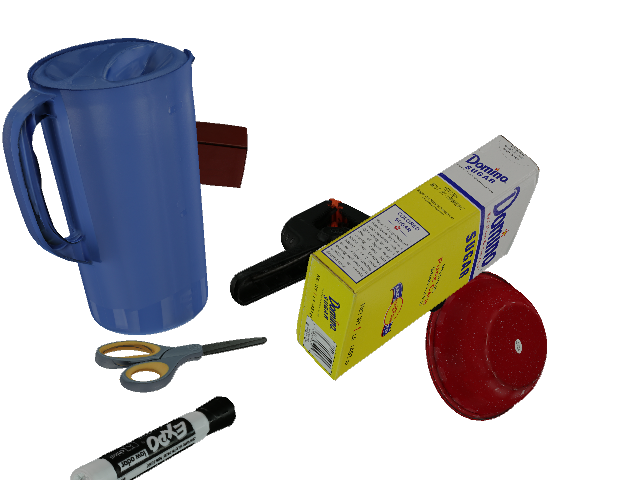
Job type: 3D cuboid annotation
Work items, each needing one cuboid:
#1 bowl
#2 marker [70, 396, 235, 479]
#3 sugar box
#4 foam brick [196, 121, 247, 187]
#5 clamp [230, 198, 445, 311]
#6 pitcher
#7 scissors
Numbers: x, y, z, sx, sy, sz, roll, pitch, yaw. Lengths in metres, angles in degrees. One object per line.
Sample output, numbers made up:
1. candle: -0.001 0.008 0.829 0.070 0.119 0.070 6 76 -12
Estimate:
1. bowl: 0.189 0.112 1.133 0.161 0.162 0.055 0 -4 -36
2. marker: -0.086 0.111 0.580 0.020 0.020 0.120 0 12 33
3. sugar box: 0.065 0.009 0.693 0.176 0.093 0.048 -30 61 -29
4. foam brick: -0.120 -0.095 1.164 0.078 0.051 0.053 6 30 -6
5. clamp: 0.023 0.011 0.892 0.164 0.036 0.210 5 20 5
6. pitcher: -0.171 -0.040 0.913 0.149 0.243 0.145 -5 27 -2
7. scissors: -0.141 0.132 1.160 0.201 0.016 0.096 1 26 -21
